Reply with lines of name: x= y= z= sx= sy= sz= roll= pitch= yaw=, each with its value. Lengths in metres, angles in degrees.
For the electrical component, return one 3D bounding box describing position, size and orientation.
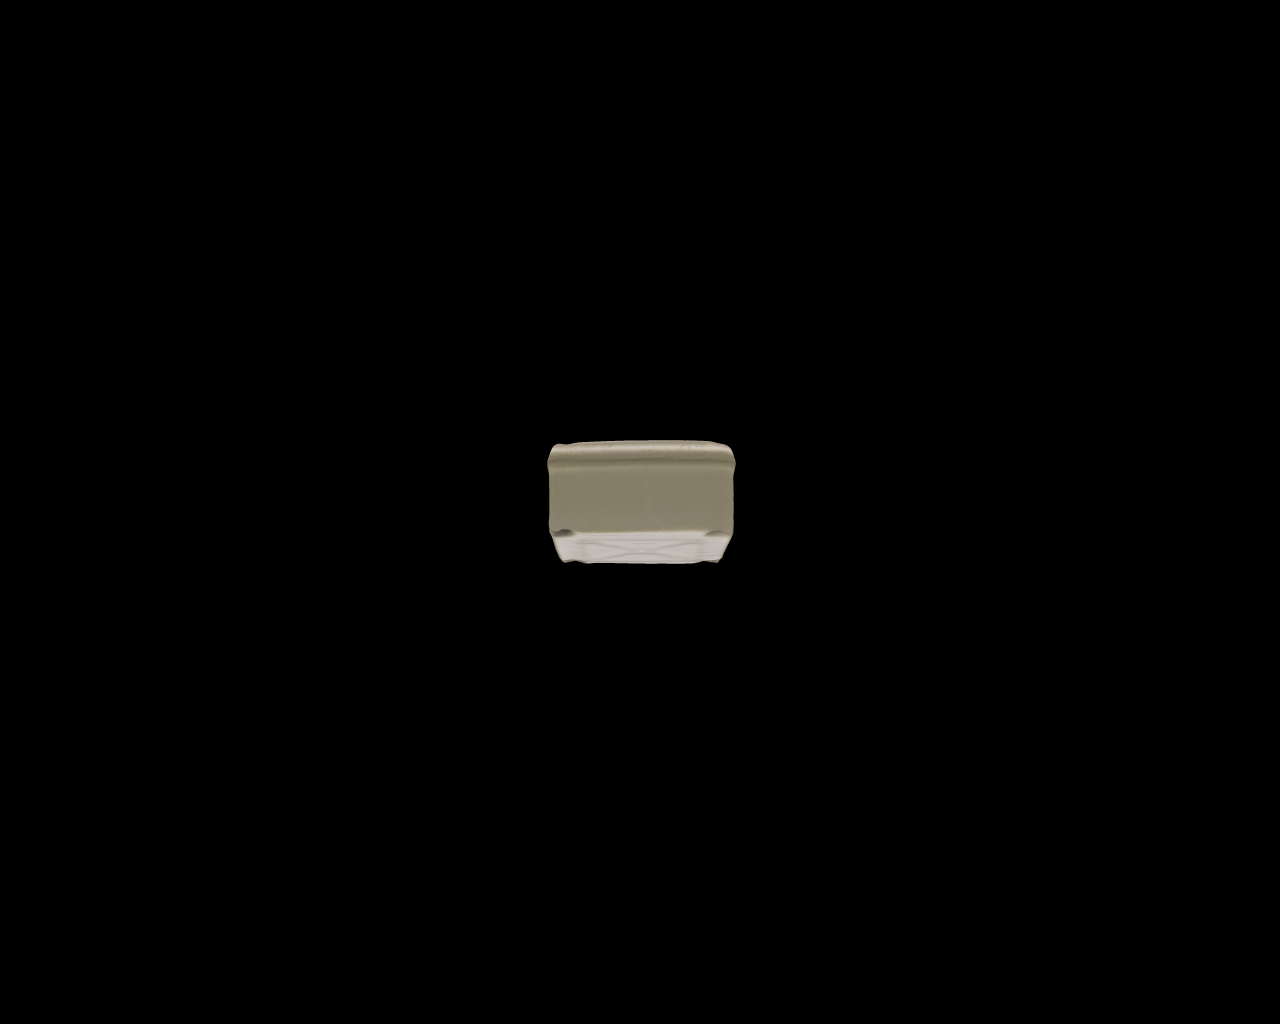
electrical component: x=0.001 y=-0.003 z=0.650 sx=0.109 sy=0.056 sz=0.108 roll=0 pitch=-13 yaw=0
